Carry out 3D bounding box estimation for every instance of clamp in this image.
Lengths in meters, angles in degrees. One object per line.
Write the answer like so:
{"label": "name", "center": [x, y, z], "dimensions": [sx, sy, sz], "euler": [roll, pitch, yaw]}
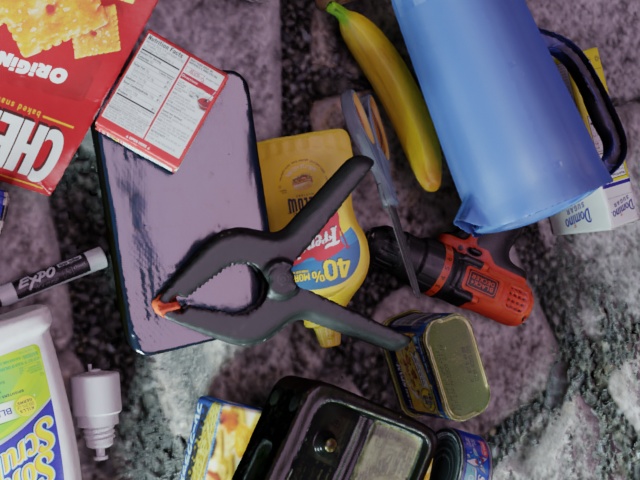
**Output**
{"label": "clamp", "center": [-0.031, 0.020, 0.859], "dimensions": [0.209, 0.036, 0.164], "euler": [-6, 91, -17]}

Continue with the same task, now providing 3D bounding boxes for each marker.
{"label": "marker", "center": [-0.234, 0.036, 0.878], "dimensions": [0.121, 0.020, 0.020], "euler": [-23, 96, -24]}

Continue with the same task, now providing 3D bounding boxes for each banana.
{"label": "banana", "center": [0.066, -0.137, 1.001], "dimensions": [0.069, 0.037, 0.198], "euler": [-32, 91, -51]}

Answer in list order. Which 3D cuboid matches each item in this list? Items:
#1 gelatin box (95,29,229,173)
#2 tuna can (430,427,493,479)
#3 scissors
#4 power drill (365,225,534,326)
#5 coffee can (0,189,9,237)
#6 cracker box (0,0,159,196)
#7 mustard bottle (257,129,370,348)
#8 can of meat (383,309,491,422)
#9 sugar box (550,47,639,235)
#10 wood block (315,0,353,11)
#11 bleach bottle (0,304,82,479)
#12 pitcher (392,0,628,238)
{"label": "gelatin box", "center": [-0.124, -0.109, 0.843], "dimensions": [0.073, 0.030, 0.089], "euler": [29, 81, -8]}
{"label": "tuna can", "center": [0.123, 0.219, 0.994], "dimensions": [0.033, 0.086, 0.086], "euler": [20, 79, -20]}
{"label": "scissors", "center": [0.053, -0.052, 0.959], "dimensions": [0.096, 0.016, 0.202], "euler": [40, 35, -56]}
{"label": "power drill", "center": [0.144, -0.028, 1.036], "dimensions": [0.184, 0.057, 0.187], "euler": [24, 79, -18]}
{"label": "coffee can", "center": [-0.317, -0.011, 0.797], "dimensions": [0.140, 0.103, 0.103], "euler": [19, 79, -23]}
{"label": "cracker box", "center": [-0.226, -0.154, 0.782], "dimensions": [0.163, 0.072, 0.214], "euler": [19, 107, -45]}
{"label": "mustard bottle", "center": [-0.006, 0.001, 0.957], "dimensions": [0.096, 0.058, 0.191], "euler": [-10, 92, -1]}
{"label": "can of meat", "center": [0.108, 0.116, 0.994], "dimensions": [0.057, 0.084, 0.102], "euler": [-19, 94, -24]}
{"label": "sugar box", "center": [0.256, -0.096, 1.070], "dimensions": [0.048, 0.093, 0.176], "euler": [-19, 96, -25]}
{"label": "wood block", "center": [0.061, -0.278, 0.929], "dimensions": [0.090, 0.206, 0.091], "euler": [-27, 98, -24]}
{"label": "bleach bottle", "center": [-0.230, 0.185, 0.848], "dimensions": [0.102, 0.068, 0.251], "euler": [-19, 97, -23]}
{"label": "pitcher", "center": [0.165, -0.135, 0.960], "dimensions": [0.149, 0.145, 0.243], "euler": [-16, 83, -62]}
